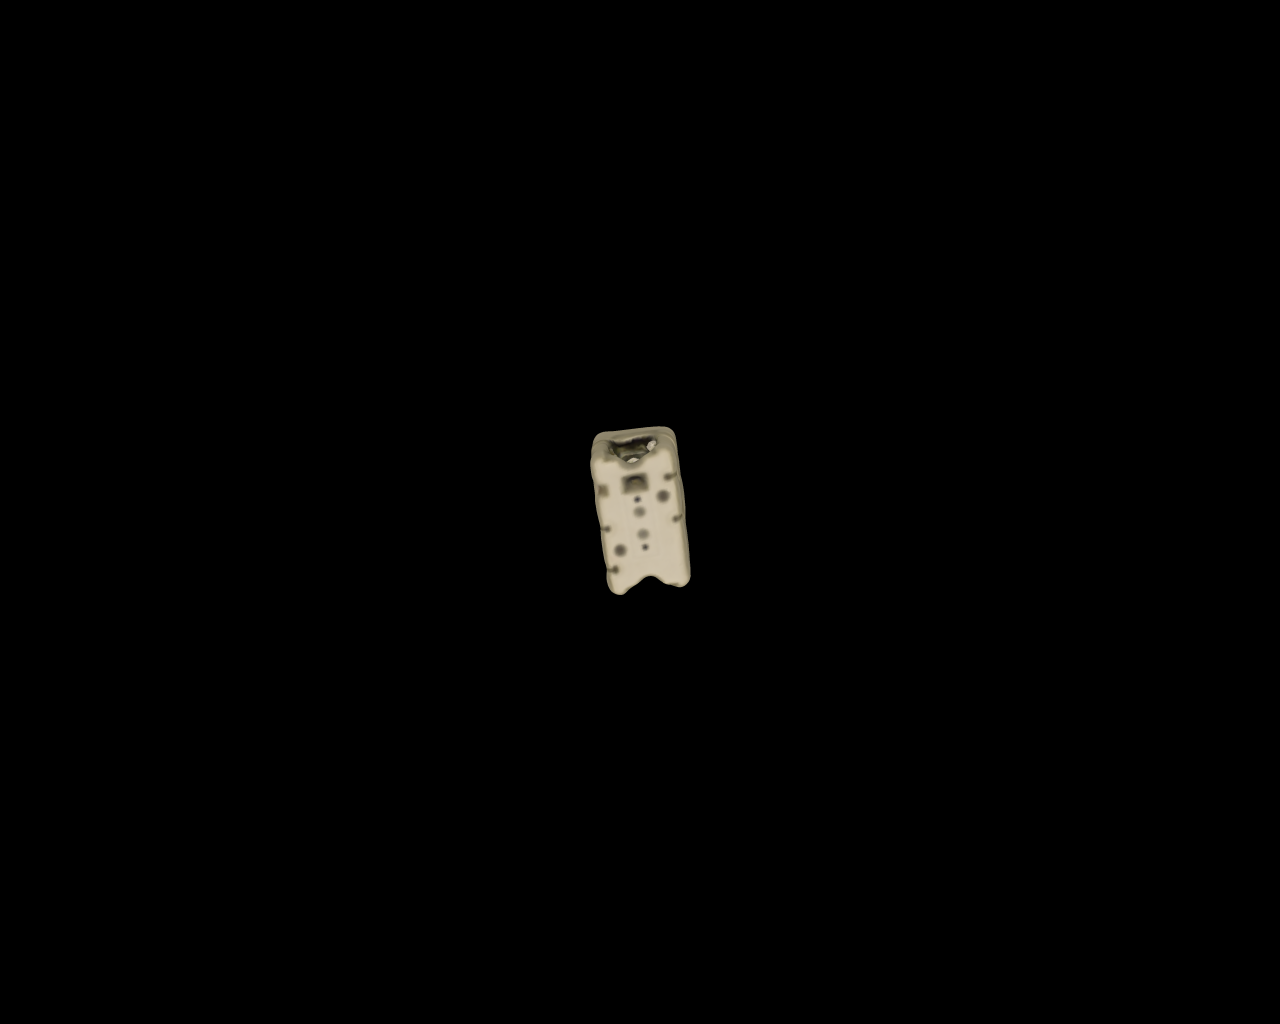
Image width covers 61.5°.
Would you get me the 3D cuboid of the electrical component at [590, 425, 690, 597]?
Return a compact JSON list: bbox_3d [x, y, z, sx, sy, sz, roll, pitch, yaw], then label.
[{"bbox_3d":[0.001,-0.003,0.650,0.050,0.089,0.056,-7,20,2],"label":"electrical component"}]
